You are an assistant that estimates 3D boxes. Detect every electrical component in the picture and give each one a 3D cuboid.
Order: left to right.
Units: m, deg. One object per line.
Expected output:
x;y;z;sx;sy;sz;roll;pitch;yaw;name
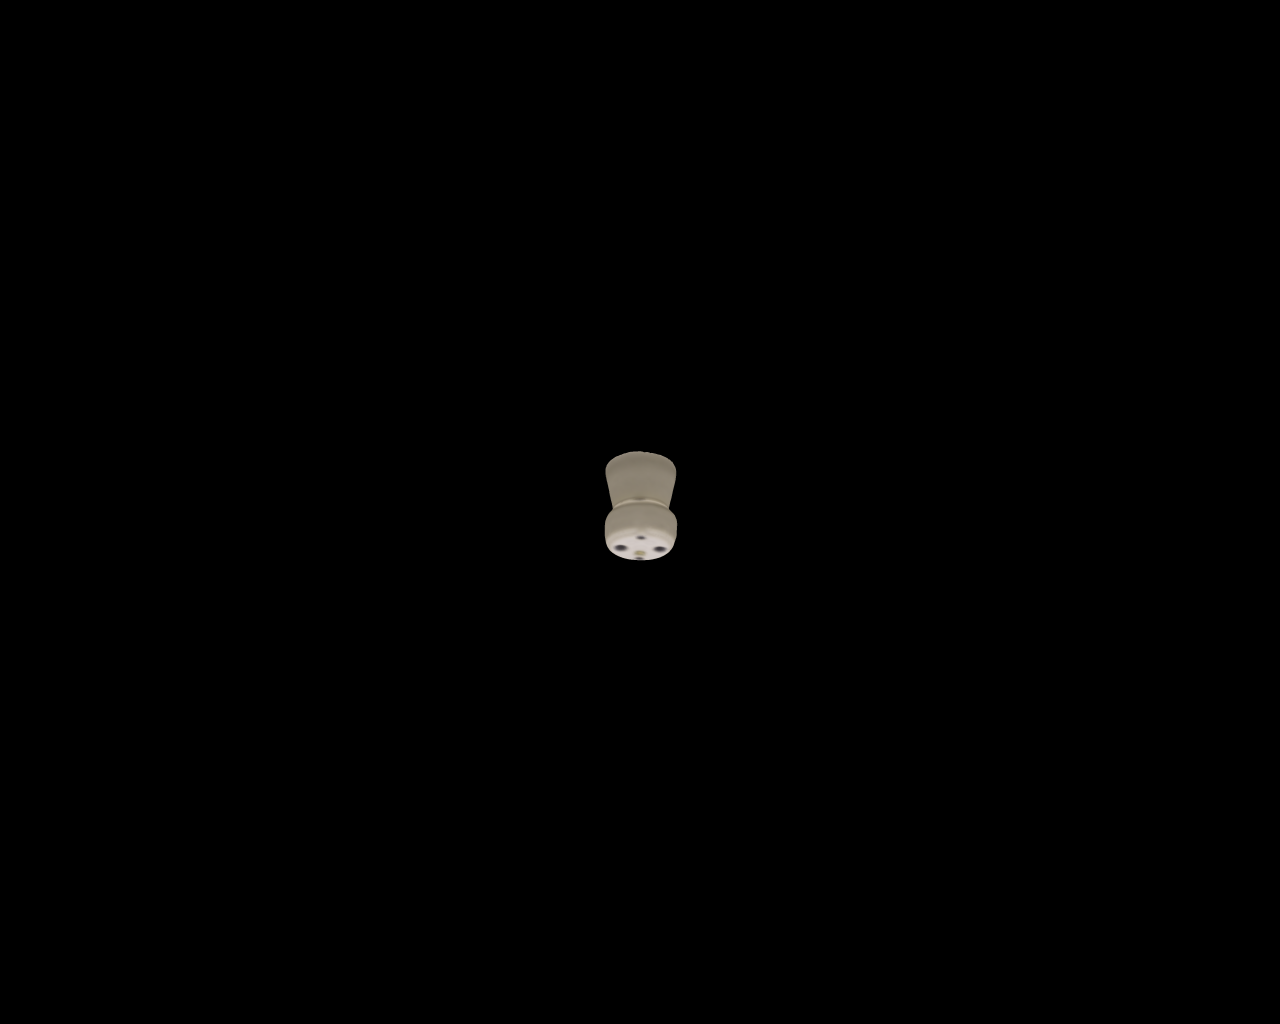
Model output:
0.001;-0.003;0.650;0.045;0.055;0.044;0;-28;0;electrical component
